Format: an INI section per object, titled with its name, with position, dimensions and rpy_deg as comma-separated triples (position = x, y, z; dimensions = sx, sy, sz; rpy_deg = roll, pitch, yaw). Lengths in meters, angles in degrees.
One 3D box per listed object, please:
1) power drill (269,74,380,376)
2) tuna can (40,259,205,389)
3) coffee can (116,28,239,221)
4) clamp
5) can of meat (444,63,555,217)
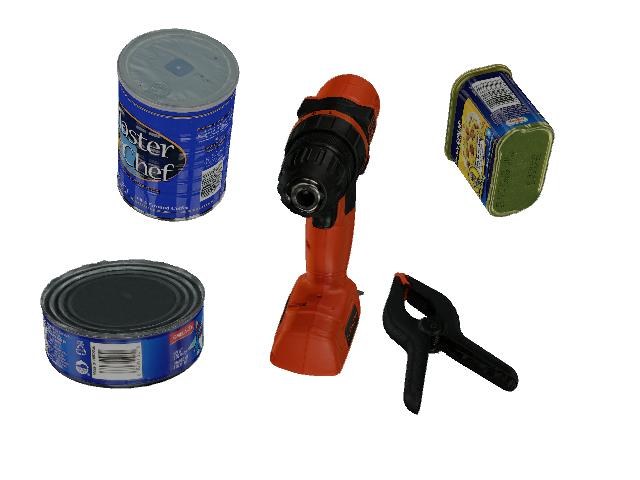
[power drill]
position = 0.002, -0.004, 0.728
dimensions = 0.057, 0.188, 0.184
rpy_deg = 11, 28, 8
[tuna can]
position = -0.104, 0.043, 0.569
dimensions = 0.086, 0.034, 0.086
rpy_deg = 2, 25, -1
[coffee can]
position = -0.129, -0.101, 0.949
dimensions = 0.102, 0.103, 0.140
rpy_deg = 0, -41, -11
[clamp]
position = 0.122, 0.099, 1.075
dimensions = 0.120, 0.171, 0.039
rpy_deg = 1, -45, -18
[can of meat]
position = 0.151, -0.083, 0.905
dimensions = 0.057, 0.102, 0.084
rpy_deg = -14, 47, -14
